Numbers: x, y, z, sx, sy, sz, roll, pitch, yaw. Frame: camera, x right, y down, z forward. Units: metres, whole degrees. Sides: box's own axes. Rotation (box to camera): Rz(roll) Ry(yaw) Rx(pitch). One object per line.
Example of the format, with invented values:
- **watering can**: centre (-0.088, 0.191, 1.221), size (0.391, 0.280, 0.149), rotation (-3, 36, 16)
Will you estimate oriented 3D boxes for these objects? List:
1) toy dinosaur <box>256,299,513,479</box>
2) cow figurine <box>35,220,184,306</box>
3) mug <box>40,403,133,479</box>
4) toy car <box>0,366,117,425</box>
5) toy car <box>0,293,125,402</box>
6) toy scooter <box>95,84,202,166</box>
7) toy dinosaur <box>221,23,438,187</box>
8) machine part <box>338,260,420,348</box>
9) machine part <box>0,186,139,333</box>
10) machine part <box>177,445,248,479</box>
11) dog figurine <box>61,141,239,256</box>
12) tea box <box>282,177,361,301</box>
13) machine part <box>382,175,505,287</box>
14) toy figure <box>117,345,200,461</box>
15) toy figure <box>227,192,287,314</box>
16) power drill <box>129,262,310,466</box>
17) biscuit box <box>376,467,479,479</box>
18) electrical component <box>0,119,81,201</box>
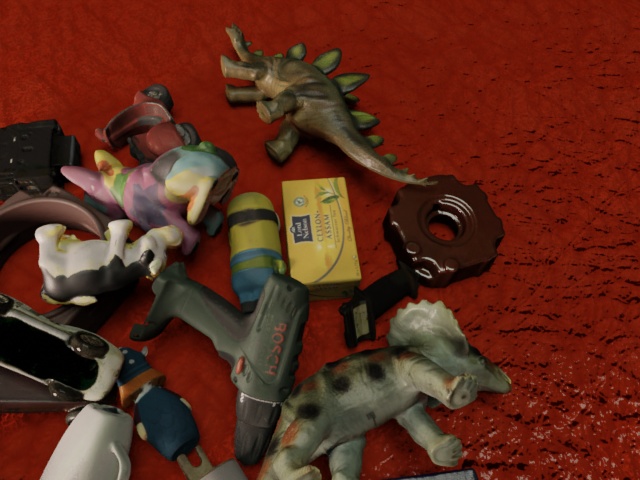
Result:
- **toy dinosaur**: centre (0.043, 0.191, 0.621), size (0.405, 0.131, 0.192), rotation (-19, 23, -11)
- **cow figurine**: centre (-0.250, 0.027, 0.656), size (0.167, 0.068, 0.098), rotation (-4, 75, -18)
- **mug**: centre (-0.249, 0.242, 0.596), size (0.110, 0.080, 0.107), rotation (5, 71, 43)
- **toy car**: centre (-0.351, 0.180, 0.643), size (0.202, 0.053, 0.089), rotation (7, 47, -25)
- **toy car**: centre (-0.328, 0.121, 0.616), size (0.202, 0.056, 0.073), rotation (26, 92, -6)
- **toy scooter**: centre (-0.272, -0.163, 0.844), size (0.135, 0.075, 0.184), rotation (-28, 64, -18)
- **toy dinosaur**: centre (-0.013, -0.219, 0.870), size (0.198, 0.105, 0.472), rotation (-30, 65, -18)
- **machine part**: centre (0.081, 0.085, 0.736), size (0.139, 0.084, 0.039), rotation (-34, 33, -29)
- **machine part**: centre (-0.369, 0.039, 0.722), size (0.202, 0.087, 0.201), rotation (30, 64, 14)
- **machine part**: centre (-0.080, 0.332, 0.583), size (0.079, 0.079, 0.243), rotation (-32, 68, -19)
- **dog figurine**: centre (-0.240, -0.082, 0.748), size (0.219, 0.191, 0.108), rotation (27, 36, 3)
- **tea box**: centre (-0.002, -0.002, 0.776), size (0.098, 0.068, 0.170), rotation (-6, 63, -7)
- **machine part**: centre (0.184, -0.018, 0.803), size (0.179, 0.056, 0.179), rotation (2, 60, -3)
- **toy figure**: centre (-0.209, 0.197, 0.660), size (0.155, 0.064, 0.057), rotation (44, 107, 24)
- **toy figure**: centre (-0.087, 0.019, 0.746), size (0.082, 0.089, 0.180), rotation (0, 61, -11)
- **power drill**: centre (-0.125, 0.133, 0.660), size (0.207, 0.086, 0.232), rotation (23, 91, 16)
- **biscuit box**: centre (0.085, 0.308, 0.615), size (0.203, 0.059, 0.063), rotation (-4, 60, -5)
- **electrical component**: centre (-0.439, -0.123, 0.823), size (0.134, 0.058, 0.115), rotation (-8, 64, -7)
